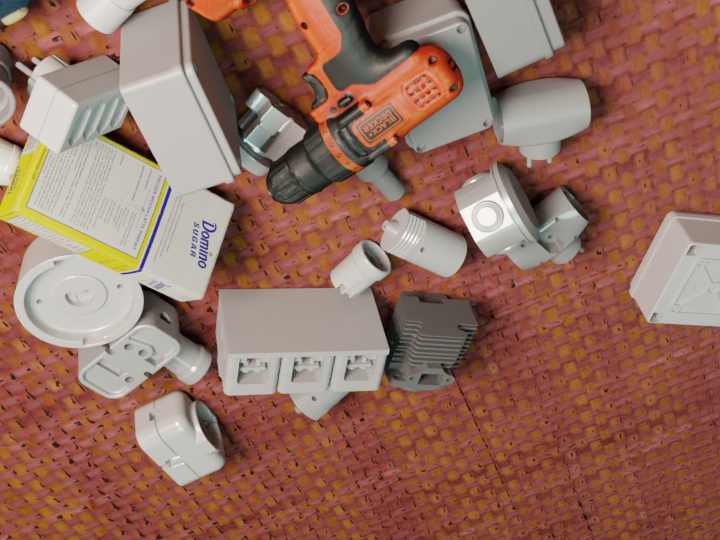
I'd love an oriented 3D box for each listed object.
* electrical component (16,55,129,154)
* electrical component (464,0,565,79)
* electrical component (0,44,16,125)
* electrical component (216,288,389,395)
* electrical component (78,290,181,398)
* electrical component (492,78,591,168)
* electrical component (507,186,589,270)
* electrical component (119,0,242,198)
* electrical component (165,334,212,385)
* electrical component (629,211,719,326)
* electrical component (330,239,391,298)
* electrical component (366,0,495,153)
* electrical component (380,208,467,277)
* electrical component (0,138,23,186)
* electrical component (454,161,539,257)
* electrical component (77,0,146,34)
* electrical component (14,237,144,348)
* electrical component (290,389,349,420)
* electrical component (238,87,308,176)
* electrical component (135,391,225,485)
[{"bbox_3d":[-0.226,-0.137,0.817,0.076,0.083,0.047,36,121,7],"label":"electrical component"},{"bbox_3d":[0.108,-0.216,0.826,0.057,0.078,0.113,-23,132,10],"label":"electrical component"},{"bbox_3d":[-0.278,-0.141,0.799,0.044,0.065,0.044,-8,132,-9],"label":"electrical component"},{"bbox_3d":[-0.058,0.069,1.025,0.150,0.089,0.061,0,131,-14],"label":"electrical component"},{"bbox_3d":[-0.216,0.066,1.002,0.095,0.059,0.054,-37,129,18],"label":"electrical component"},{"bbox_3d":[0.158,-0.123,0.943,0.077,0.043,0.079,-12,133,-4],"label":"electrical component"},{"bbox_3d":[0.185,-0.031,1.031,0.077,0.043,0.079,-39,129,19],"label":"electrical component"},{"bbox_3d":[-0.136,-0.131,0.816,0.056,0.108,0.108,-18,133,5],"label":"electrical component"},{"bbox_3d":[-0.173,0.083,1.043,0.040,0.040,0.046,-39,123,19],"label":"electrical component"},{"bbox_3d":[0.348,0.001,1.093,0.109,0.056,0.108,4,129,-18],"label":"electrical component"},{"bbox_3d":[0.000,0.000,1.014,0.040,0.040,0.046,29,124,-33],"label":"electrical component"},{"bbox_3d":[0.059,-0.161,0.875,0.078,0.057,0.113,-20,132,3],"label":"electrical component"},{"bbox_3d":[0.055,-0.027,1.001,0.081,0.043,0.043,23,121,-30],"label":"electrical component"},{"bbox_3d":[-0.300,-0.093,0.857,0.061,0.035,0.035,28,119,-30],"label":"electrical component"},{"bbox_3d":[0.125,-0.053,0.973,0.051,0.080,0.080,-27,132,17],"label":"electrical component"},{"bbox_3d":[-0.176,-0.205,0.787,0.065,0.044,0.044,-38,129,25],"label":"electrical component"},{"bbox_3d":[-0.246,0.009,0.943,0.108,0.060,0.108,-7,132,-8],"label":"electrical component"},{"bbox_3d":[-0.038,0.121,1.107,0.043,0.043,0.081,31,117,-34],"label":"electrical component"},{"bbox_3d":[-0.079,-0.112,0.891,0.066,0.048,0.055,33,108,-35],"label":"electrical component"},{"bbox_3d":[-0.181,0.171,1.108,0.059,0.053,0.095,-25,132,8],"label":"electrical component"}]
